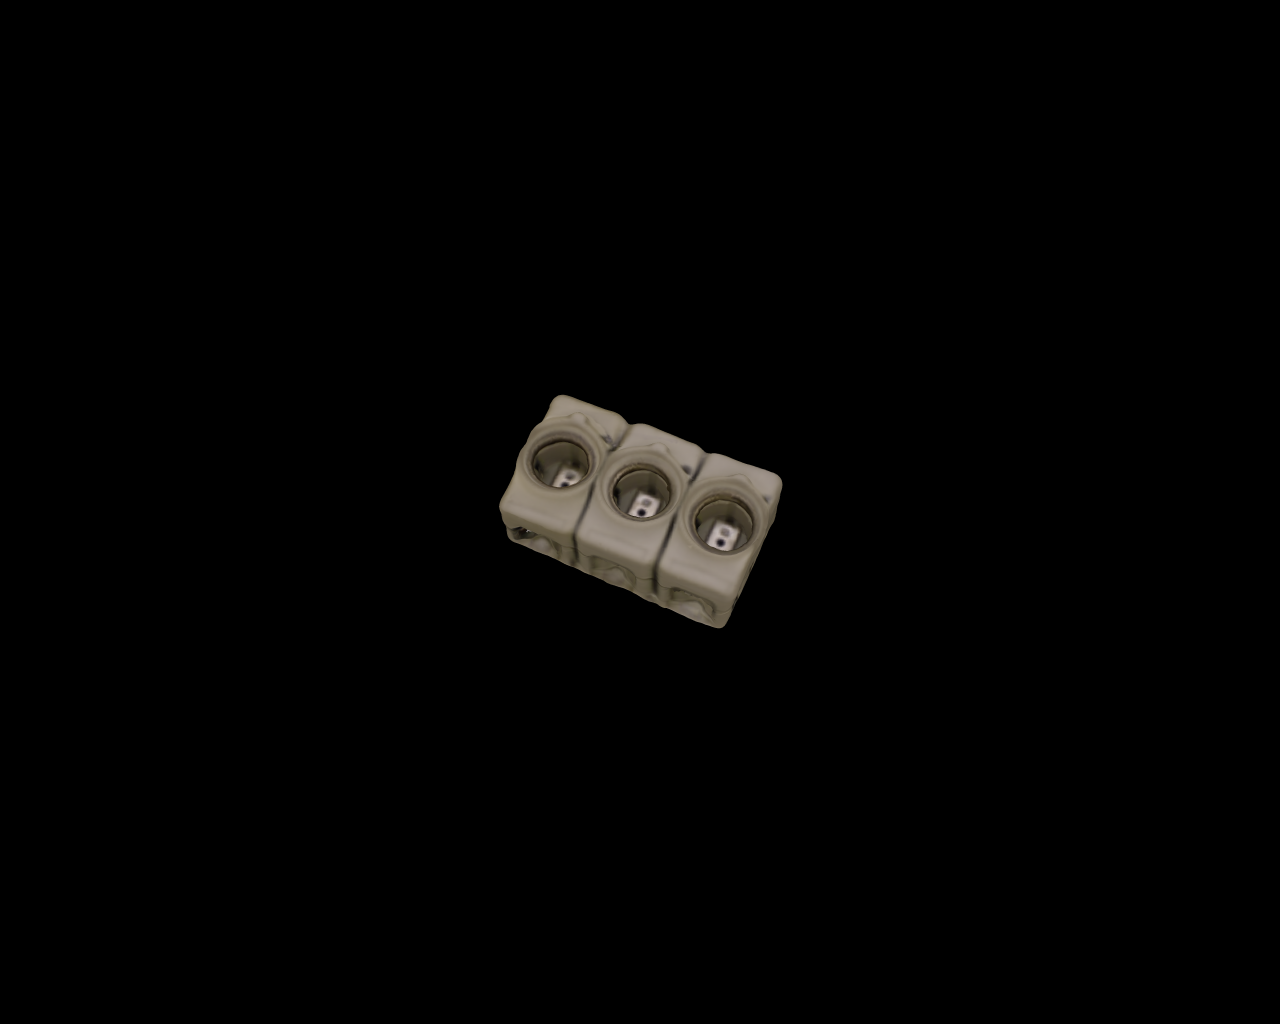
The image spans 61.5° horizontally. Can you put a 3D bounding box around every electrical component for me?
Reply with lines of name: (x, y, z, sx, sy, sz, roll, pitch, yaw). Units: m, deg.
electrical component: (0.001, -0.003, 0.650, 0.150, 0.089, 0.061, 22, -25, 10)
